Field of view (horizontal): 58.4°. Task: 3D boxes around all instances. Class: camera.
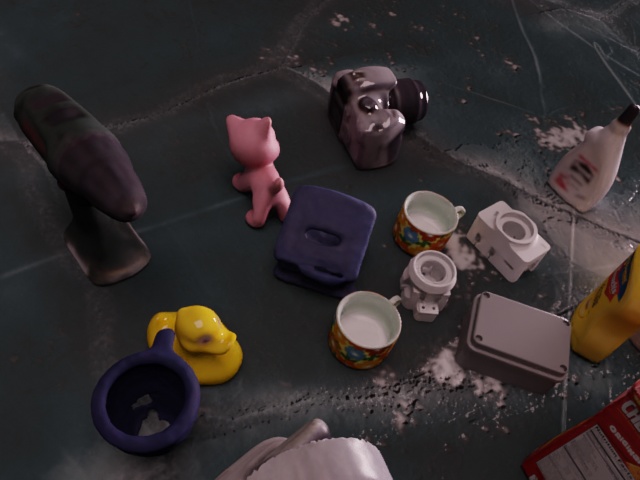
[{"bbox_3d":[0.094,-0.192,0.831,0.137,0.101,0.143,-12,57,-18],"label":"camera"}]

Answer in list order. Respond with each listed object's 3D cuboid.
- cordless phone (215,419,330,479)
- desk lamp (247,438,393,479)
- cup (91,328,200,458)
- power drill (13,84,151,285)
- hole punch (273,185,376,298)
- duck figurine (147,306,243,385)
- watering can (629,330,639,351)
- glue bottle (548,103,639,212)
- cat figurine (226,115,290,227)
[{"bbox_3d":[-0.056,0.207,0.456,0.094,0.185,0.148,40,57,19],"label":"cordless phone"},{"bbox_3d":[0.010,0.270,0.403,0.118,0.213,0.203,-9,56,-16],"label":"desk lamp"},{"bbox_3d":[-0.155,0.151,0.537,0.091,0.095,0.117,8,53,-4],"label":"cup"},{"bbox_3d":[-0.237,-0.048,0.599,0.076,0.208,0.229,-31,64,-28],"label":"power drill"},{"bbox_3d":[0.006,0.002,0.678,0.108,0.091,0.101,17,53,3],"label":"hole punch"},{"bbox_3d":[-0.129,0.097,0.587,0.104,0.086,0.077,23,53,8],"label":"duck figurine"},{"bbox_3d":[0.445,0.054,0.651,0.101,0.194,0.173,23,53,8],"label":"watering can"},{"bbox_3d":[0.380,-0.117,0.780,0.037,0.173,0.078,-29,63,-27],"label":"glue bottle"},{"bbox_3d":[-0.075,-0.098,0.721,0.067,0.118,0.127,-16,58,-20],"label":"cat figurine"}]
